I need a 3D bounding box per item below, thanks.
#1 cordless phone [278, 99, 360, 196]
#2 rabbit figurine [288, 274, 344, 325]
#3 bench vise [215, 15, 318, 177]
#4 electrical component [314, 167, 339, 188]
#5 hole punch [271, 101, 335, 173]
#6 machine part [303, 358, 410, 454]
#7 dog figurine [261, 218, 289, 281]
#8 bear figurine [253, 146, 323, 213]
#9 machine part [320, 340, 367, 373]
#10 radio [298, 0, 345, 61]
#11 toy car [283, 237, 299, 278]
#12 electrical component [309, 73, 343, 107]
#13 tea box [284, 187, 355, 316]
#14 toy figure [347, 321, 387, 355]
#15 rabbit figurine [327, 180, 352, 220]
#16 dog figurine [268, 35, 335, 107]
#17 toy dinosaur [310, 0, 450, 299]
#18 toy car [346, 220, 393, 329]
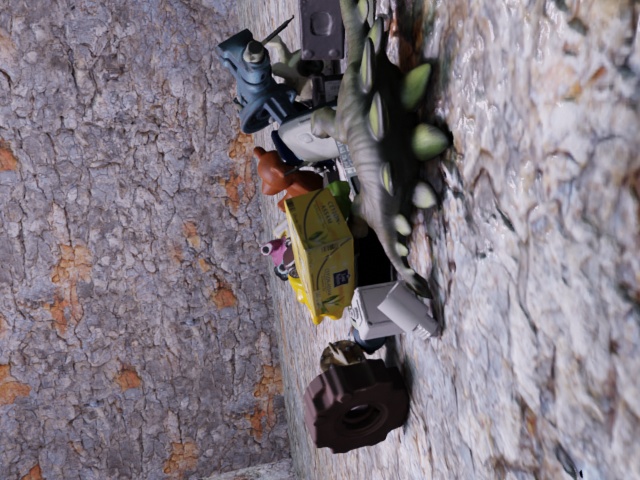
[{"bbox_3d":[0.029,-0.121,0.832,0.147,0.089,0.184,-10,105,36],"label":"cordless phone"},{"bbox_3d":[-0.005,0.101,1.188,0.173,0.122,0.162,21,144,55],"label":"rabbit figurine"},{"bbox_3d":[-0.077,-0.232,0.919,0.240,0.129,0.223,53,156,4],"label":"bench vise"},{"bbox_3d":[0.016,-0.111,1.099,0.078,0.045,0.102,139,122,-76],"label":"electrical component"},{"bbox_3d":[-0.022,-0.207,1.053,0.142,0.116,0.092,63,141,39],"label":"hole punch"},{"bbox_3d":[0.058,0.266,0.850,0.056,0.179,0.179,-117,21,-51],"label":"machine part"},{"bbox_3d":[-0.066,0.030,1.486,0.108,0.191,0.219,40,-177,16],"label":"dog figurine"},{"bbox_3d":[-0.071,-0.109,1.127,0.120,0.195,0.132,39,106,33],"label":"bear figurine"},{"bbox_3d":[0.061,0.250,0.928,0.079,0.079,0.242,-111,-3,-49],"label":"machine part"},{"bbox_3d":[0.001,-0.380,0.782,0.229,0.073,0.131,85,-176,-65],"label":"radio"},{"bbox_3d":[-0.002,-0.003,1.072,0.202,0.053,0.089,-41,38,29],"label":"toy car"},{"bbox_3d":[0.023,-0.221,0.902,0.048,0.075,0.119,-133,40,-73],"label":"electrical component"},{"bbox_3d":[0.002,0.021,0.757,0.169,0.068,0.098,83,168,-54],"label":"tea box"},{"bbox_3d":[0.080,0.169,0.942,0.154,0.058,0.064,115,-179,-77],"label":"toy figure"},{"bbox_3d":[0.021,-0.018,0.909,0.170,0.121,0.159,122,127,-87],"label":"rabbit figurine"},{"bbox_3d":[-0.021,-0.304,1.060,0.190,0.121,0.172,72,-173,-64],"label":"dog figurine"},{"bbox_3d":[0.070,-0.150,0.659,0.198,0.105,0.471,162,90,-72],"label":"toy dinosaur"},{"bbox_3d":[0.077,0.048,0.823,0.056,0.073,0.201,-126,29,-66],"label":"toy car"}]
